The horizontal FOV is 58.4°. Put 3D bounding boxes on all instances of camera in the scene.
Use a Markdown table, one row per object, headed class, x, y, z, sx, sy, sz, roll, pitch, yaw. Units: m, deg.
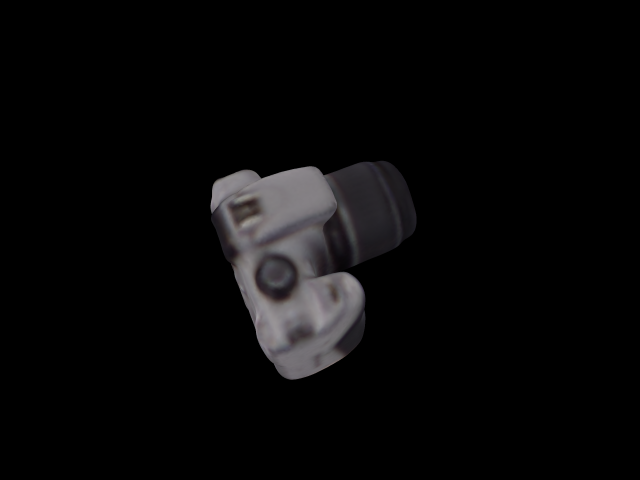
| class | x | y | z | sx | sy | sz | roll | pitch | yaw |
| --- | --- | --- | --- | --- | --- | --- | --- | --- | --- |
| camera | 0.004 | 0.001 | 0.400 | 0.137 | 0.101 | 0.143 | -21 | 65 | -10 |
